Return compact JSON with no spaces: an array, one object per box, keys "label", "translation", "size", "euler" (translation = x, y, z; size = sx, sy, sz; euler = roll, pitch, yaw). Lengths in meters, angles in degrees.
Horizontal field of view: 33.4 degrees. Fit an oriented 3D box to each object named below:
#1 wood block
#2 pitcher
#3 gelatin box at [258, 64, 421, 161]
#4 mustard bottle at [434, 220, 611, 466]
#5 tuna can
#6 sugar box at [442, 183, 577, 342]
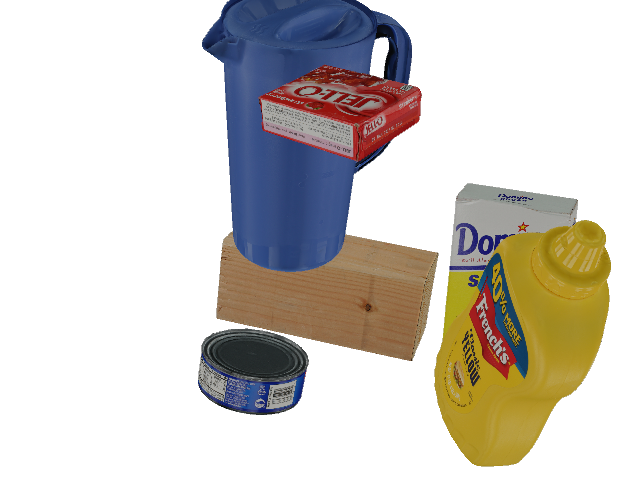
[{"label":"wood block","translation":[0.007,0.047,1.095],"size":[0.206,0.091,0.090],"euler":[12,22,11]},{"label":"pitcher","translation":[-0.014,-0.097,0.967],"size":[0.149,0.243,0.144],"euler":[17,37,18]},{"label":"gelatin box","translation":[0.014,-0.091,0.743],"size":[0.089,0.030,0.073],"euler":[20,38,35]},{"label":"mustard bottle","translation":[0.121,0.052,0.625],"size":[0.058,0.096,0.192],"euler":[1,-36,-13]},{"label":"tuna can","translation":[-0.054,0.104,0.848],"size":[0.086,0.034,0.086],"euler":[9,20,-3]},{"label":"sugar box","translation":[0.150,0.048,0.866],"size":[0.093,0.176,0.048],"euler":[9,23,19]}]
